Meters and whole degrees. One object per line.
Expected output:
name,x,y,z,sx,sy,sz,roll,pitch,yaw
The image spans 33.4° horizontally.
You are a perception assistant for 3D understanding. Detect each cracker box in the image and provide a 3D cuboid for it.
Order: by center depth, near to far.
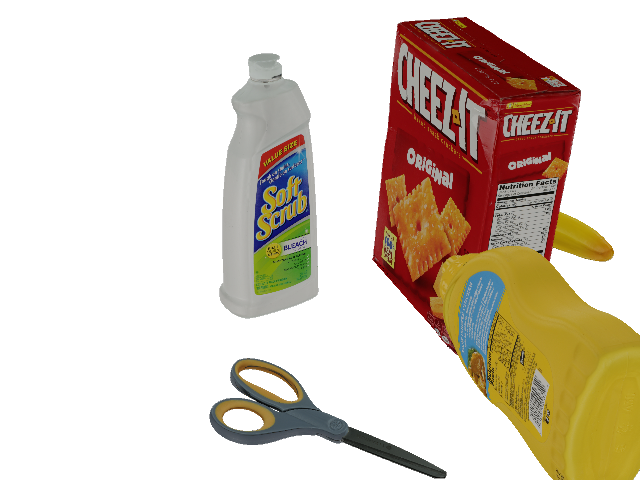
cracker box,0.108,-0.041,0.812,0.072,0.214,0.164,-9,32,-21

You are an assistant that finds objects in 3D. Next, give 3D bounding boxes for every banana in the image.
banana,0.206,-0.013,1.100,0.198,0.037,0.069,10,37,21

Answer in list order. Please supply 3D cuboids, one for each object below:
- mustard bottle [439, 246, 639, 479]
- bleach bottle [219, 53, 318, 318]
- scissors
mustard bottle,0.119,0.058,0.624,0.058,0.096,0.192,-8,28,-18
bleach bottle,-0.055,-0.055,1.038,0.102,0.251,0.068,-16,28,-26
scissors,-0.006,0.161,0.867,0.202,0.016,0.096,31,44,27
